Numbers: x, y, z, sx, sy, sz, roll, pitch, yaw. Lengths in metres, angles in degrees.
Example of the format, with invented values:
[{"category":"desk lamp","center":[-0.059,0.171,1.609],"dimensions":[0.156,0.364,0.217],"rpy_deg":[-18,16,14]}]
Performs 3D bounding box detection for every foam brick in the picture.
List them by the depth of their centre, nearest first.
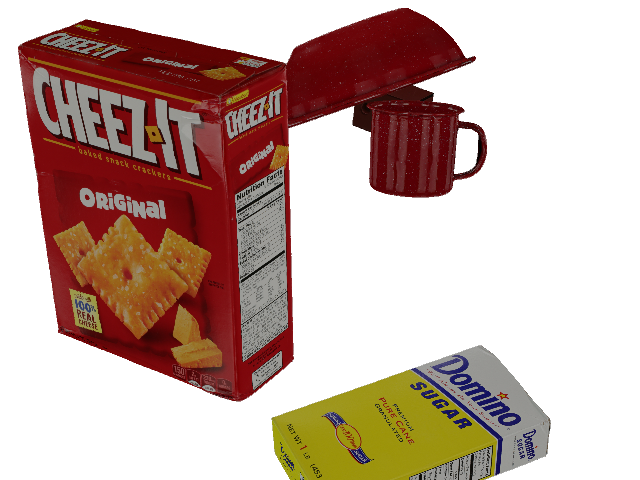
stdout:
[{"category":"foam brick","center":[0.083,-0.152,1.236],"dimensions":[0.078,0.053,0.051],"rpy_deg":[23,33,26]}]

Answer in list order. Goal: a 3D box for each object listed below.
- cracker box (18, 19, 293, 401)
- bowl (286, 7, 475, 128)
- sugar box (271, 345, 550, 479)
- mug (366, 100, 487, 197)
[{"category":"cracker box","center":[-0.103,-0.018,0.685],"dimensions":[0.164,0.214,0.072],"rpy_deg":[17,34,29]},{"category":"bowl","center":[0.031,-0.133,0.802],"dimensions":[0.162,0.055,0.162],"rpy_deg":[-20,7,2]},{"category":"sugar box","center":[0.064,0.139,0.758],"dimensions":[0.176,0.048,0.093],"rpy_deg":[-19,39,-17]},{"category":"mug","center":[0.101,-0.088,1.024],"dimensions":[0.117,0.081,0.093],"rpy_deg":[3,15,5]}]
